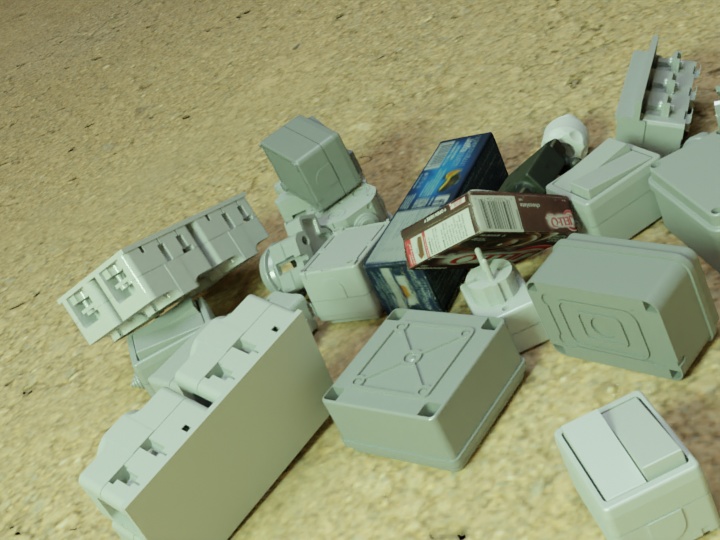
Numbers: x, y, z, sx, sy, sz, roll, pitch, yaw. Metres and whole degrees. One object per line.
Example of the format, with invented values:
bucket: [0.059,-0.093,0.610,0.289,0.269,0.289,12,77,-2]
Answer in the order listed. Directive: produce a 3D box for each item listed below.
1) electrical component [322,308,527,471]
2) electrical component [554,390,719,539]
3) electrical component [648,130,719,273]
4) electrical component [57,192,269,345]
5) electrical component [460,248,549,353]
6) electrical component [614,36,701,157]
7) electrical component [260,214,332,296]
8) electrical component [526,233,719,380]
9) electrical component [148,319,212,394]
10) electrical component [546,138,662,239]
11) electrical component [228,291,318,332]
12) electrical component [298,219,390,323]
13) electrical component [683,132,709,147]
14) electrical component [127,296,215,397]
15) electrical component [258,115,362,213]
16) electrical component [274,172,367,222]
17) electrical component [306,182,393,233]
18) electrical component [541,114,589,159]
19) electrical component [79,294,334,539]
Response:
electrical component: [0.048,0.084,0.789,0.109,0.056,0.108,4,41,42]
electrical component: [0.160,0.117,0.641,0.062,0.061,0.096,-26,29,1]
electrical component: [0.281,-0.054,0.821,0.078,0.057,0.113,-27,29,0]
electrical component: [-0.180,0.000,1.026,0.105,0.060,0.186,-32,1,36]
electrical component: [0.105,0.018,0.828,0.047,0.076,0.065,-25,29,3]
electrical component: [0.268,-0.147,0.971,0.063,0.078,0.121,10,41,16]
electrical component: [-0.056,-0.005,1.004,0.057,0.078,0.058,-24,-8,39]
electrical component: [0.185,0.023,0.756,0.113,0.078,0.057,11,49,47]
electrical component: [-0.125,0.096,0.903,0.061,0.061,0.096,6,43,44]
electrical component: [0.212,-0.067,0.893,0.096,0.061,0.062,-33,30,-11]
electrical component: [-0.075,0.052,0.953,0.081,0.042,0.064,6,39,42]
electrical component: [0.000,0.000,0.963,0.062,0.061,0.096,-8,27,32]
electrical component: [0.279,-0.086,0.897,0.035,0.035,0.061,4,44,42]
electrical component: [-0.169,0.074,0.973,0.096,0.061,0.061,-29,29,-4]
electrical component: [-0.049,-0.109,1.051,0.061,0.061,0.096,-38,35,-14]
electrical component: [-0.036,-0.073,1.106,0.089,0.055,0.050,-22,30,7]
electrical component: [-0.009,-0.046,1.046,0.080,0.051,0.080,-20,30,12]
electrical component: [0.196,-0.126,1.019,0.043,0.043,0.062,-12,31,24]
electrical component: [-0.106,0.119,0.782,0.060,0.105,0.186,20,55,35]
